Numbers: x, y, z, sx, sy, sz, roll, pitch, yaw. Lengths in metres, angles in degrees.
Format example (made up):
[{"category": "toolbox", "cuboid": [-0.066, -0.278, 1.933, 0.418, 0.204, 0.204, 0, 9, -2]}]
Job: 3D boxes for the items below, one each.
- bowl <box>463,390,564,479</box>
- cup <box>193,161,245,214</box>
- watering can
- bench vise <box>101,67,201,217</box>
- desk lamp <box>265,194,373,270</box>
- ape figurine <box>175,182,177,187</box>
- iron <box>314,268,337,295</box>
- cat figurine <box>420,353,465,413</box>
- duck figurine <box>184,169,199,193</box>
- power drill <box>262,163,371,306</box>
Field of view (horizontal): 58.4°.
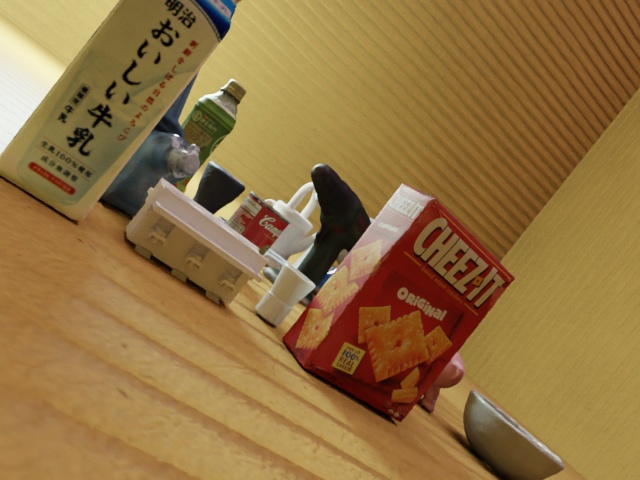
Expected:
[{"category": "bowl", "cuboid": [0.276, 0.309, 0.866, 0.167, 0.074, 0.167, 39, 1, 0]}, {"category": "cup", "cuboid": [-0.216, -0.101, 1.182, 0.092, 0.095, 0.117, 38, 1, -12]}, {"category": "watering can", "cuboid": [-0.058, -0.039, 1.269, 0.173, 0.194, 0.101, 39, 0, 3]}, {"category": "bench vise", "cuboid": [-0.175, -0.141, 0.648, 0.207, 0.219, 0.122, 39, 1, 20]}, {"category": "desk lamp", "cuboid": [0.011, 0.004, 1.167, 0.204, 0.213, 0.117, 38, 1, -25]}, {"category": "ape figurine", "cuboid": [-0.218, -0.095, 0.781, 0.076, 0.092, 0.078, 39, 1, 36]}, {"category": "iron", "cuboid": [0.106, 0.124, 1.274, 0.258, 0.141, 0.118, 39, 1, -1]}, {"category": "cat figurine", "cuboid": [0.193, 0.214, 0.929, 0.067, 0.117, 0.128, 39, 1, 12]}, {"category": "duck figurine", "cuboid": [-0.284, -0.148, 1.102, 0.105, 0.086, 0.077, 38, 1, -16]}, {"category": "power drill", "cuboid": [0.003, 0.003, 0.985, 0.075, 0.208, 0.231, 39, 1, 42]}]
